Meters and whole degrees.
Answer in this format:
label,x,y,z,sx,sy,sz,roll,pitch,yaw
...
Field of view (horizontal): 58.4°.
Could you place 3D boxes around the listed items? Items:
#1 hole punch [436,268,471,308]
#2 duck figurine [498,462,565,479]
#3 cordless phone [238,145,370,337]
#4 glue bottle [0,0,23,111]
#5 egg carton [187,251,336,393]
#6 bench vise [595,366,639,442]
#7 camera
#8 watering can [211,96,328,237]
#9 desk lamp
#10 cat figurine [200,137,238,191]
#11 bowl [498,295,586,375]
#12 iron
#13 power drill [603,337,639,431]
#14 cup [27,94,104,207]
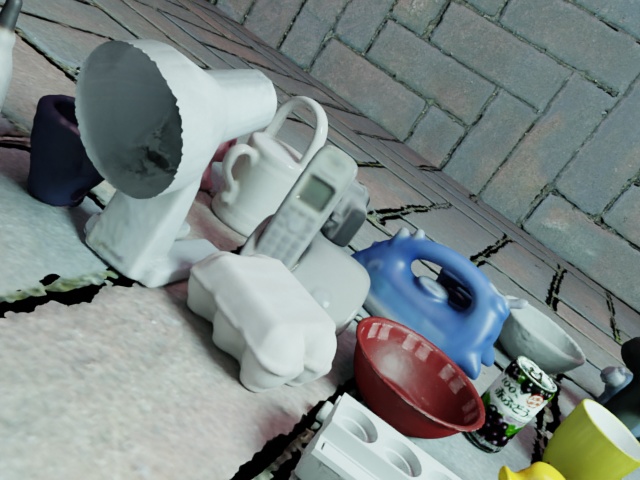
label,x,y,z,sx,sy,sz,roll,pitch,yaw
hole punch,0.221,0.097,0.908,0.108,0.091,0.101,41,19,19
duck figurine,0.186,0.238,0.508,0.105,0.086,0.077,31,19,-11
cordless phone,0.006,0.002,0.629,0.147,0.185,0.094,33,18,-5
glue bottle,-0.280,-0.121,0.468,0.037,0.173,0.078,25,21,-27
egg carton,-0.054,0.072,0.537,0.150,0.069,0.108,45,21,30
bench vise,0.548,0.250,0.881,0.208,0.219,0.121,27,20,-20
camera,0.003,-0.078,0.957,0.137,0.100,0.143,23,21,-30
watering can,-0.054,-0.103,0.775,0.101,0.194,0.173,38,19,12
desk lamp,-0.134,-0.069,0.524,0.117,0.213,0.204,39,19,15
cat figurine,-0.159,-0.130,0.783,0.067,0.117,0.128,37,19,7
bowl,0.361,0.174,0.979,0.168,0.074,0.167,31,19,-11
iron,0.148,0.064,0.786,0.257,0.141,0.119,42,20,21
power drill,0.429,0.224,0.760,0.075,0.208,0.230,35,18,2
cup,-0.235,-0.072,0.546,0.092,0.095,0.117,20,23,-37
